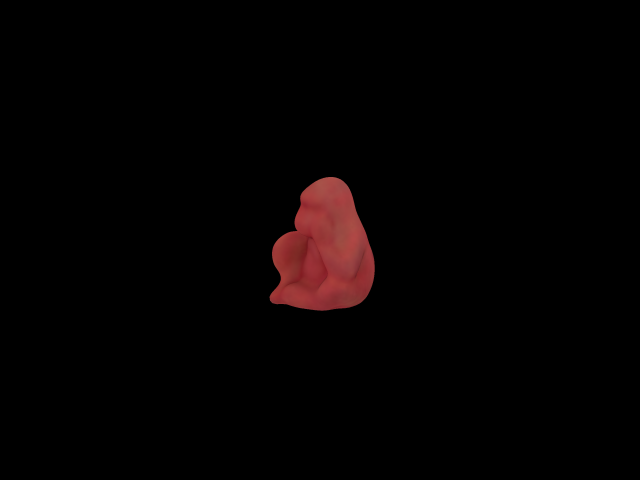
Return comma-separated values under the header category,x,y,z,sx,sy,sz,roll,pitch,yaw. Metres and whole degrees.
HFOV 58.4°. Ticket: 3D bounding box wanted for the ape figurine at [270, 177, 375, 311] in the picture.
category,x,y,z,sx,sy,sz,roll,pitch,yaw
ape figurine,0.004,0.001,0.400,0.076,0.092,0.077,-7,19,-20
